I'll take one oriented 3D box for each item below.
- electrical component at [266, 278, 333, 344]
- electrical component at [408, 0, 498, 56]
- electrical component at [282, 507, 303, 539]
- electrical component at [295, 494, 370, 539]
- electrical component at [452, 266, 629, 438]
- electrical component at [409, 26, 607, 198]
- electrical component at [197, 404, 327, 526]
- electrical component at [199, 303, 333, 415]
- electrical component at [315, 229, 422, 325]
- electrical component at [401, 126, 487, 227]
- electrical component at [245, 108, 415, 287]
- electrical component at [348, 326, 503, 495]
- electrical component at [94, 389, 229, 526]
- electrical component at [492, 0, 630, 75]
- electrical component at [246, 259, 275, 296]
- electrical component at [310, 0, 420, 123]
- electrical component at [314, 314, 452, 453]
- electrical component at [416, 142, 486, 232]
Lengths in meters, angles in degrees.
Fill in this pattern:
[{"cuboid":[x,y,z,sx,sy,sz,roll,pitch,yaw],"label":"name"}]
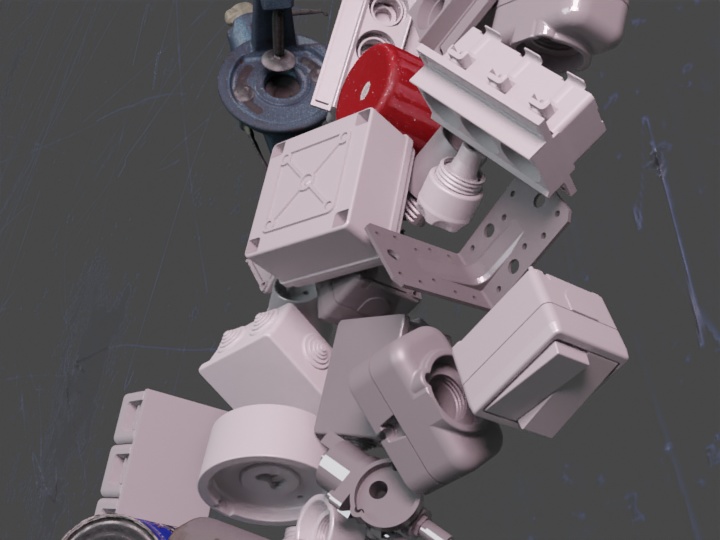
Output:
[{"cuboid":[-0.041,0.033,0.903,0.079,0.044,0.077,-49,-31,-45],"label":"electrical component"},{"cuboid":[0.101,-0.220,0.825,0.121,0.063,0.078,-49,35,31],"label":"electrical component"},{"cuboid":[-0.041,0.209,0.806,0.048,0.048,0.062,-32,39,47],"label":"electrical component"},{"cuboid":[-0.014,0.189,0.769,0.055,0.047,0.055,-37,43,43],"label":"electrical component"},{"cuboid":[0.103,0.058,0.645,0.096,0.062,0.061,-50,35,30],"label":"electrical component"},{"cuboid":[0.100,-0.110,0.720,0.063,0.078,0.121,-45,50,-5],"label":"electrical component"},{"cuboid":[-0.068,0.145,0.830,0.108,0.108,0.060,-41,33,39],"label":"electrical component"},{"cuboid":[-0.065,0.082,0.863,0.100,0.099,0.048,-28,19,37],"label":"electrical component"},{"cuboid":[0.000,0.000,0.851,0.061,0.062,0.096,-48,36,32],"label":"electrical component"},{"cuboid":[0.055,-0.068,0.823,0.081,0.043,0.043,-50,35,30],"label":"electrical component"},{"cuboid":[-0.022,-0.052,0.805,0.109,0.056,0.108,-15,52,39],"label":"electrical component"},{"cuboid":[0.045,0.088,0.693,0.059,0.054,0.095,-38,80,41],"label":"electrical component"},{"cuboid":[-0.189,0.197,1.009,0.062,0.089,0.150,-16,58,54],"label":"electrical component"},{"cuboid":[0.137,-0.174,0.745,0.095,0.054,0.059,-5,67,58],"label":"electrical component"},{"cuboid":[-0.046,-0.023,0.943,0.096,0.061,0.061,-60,31,15],"label":"electrical component"},{"cuboid":[0.009,-0.186,0.952,0.063,0.079,0.121,149,138,-78],"label":"electrical component"},{"cuboid":[0.017,0.083,0.783,0.100,0.048,0.099,-10,63,57],"label":"electrical component"},{"cuboid":[0.069,-0.062,0.772,0.043,0.043,0.062,-110,36,-49],"label":"electrical component"}]
